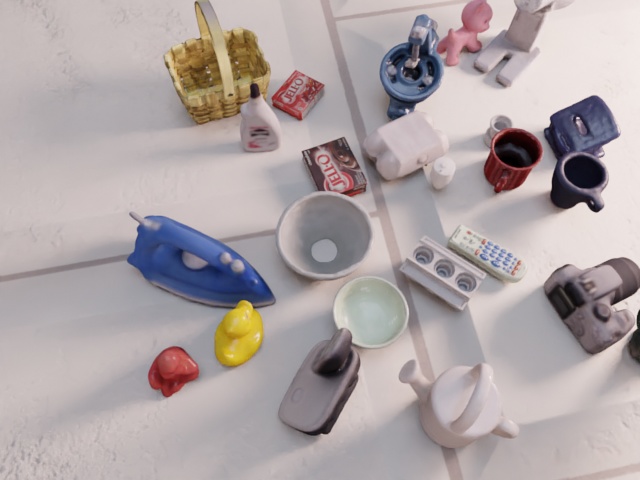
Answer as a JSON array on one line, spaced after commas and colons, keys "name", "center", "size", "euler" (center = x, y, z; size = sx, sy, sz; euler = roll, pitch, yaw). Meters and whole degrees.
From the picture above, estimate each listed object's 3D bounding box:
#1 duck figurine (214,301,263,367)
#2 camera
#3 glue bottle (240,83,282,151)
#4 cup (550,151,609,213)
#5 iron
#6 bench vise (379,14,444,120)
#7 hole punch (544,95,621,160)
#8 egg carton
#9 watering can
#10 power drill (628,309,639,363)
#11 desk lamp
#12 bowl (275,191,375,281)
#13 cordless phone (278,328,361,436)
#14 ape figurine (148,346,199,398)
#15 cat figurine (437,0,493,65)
[{"name": "duck figurine", "center": [-0.133, 0.145, 0.911], "size": [0.077, 0.086, 0.105], "euler": [19, 65, 10]}, {"name": "camera", "center": [0.465, 0.089, 0.930], "size": [0.137, 0.101, 0.143], "euler": [-23, 66, -11]}, {"name": "glue bottle", "center": [-0.113, -0.225, 1.045], "size": [0.078, 0.173, 0.037], "euler": [-7, 64, -3]}, {"name": "cup", "center": [0.458, -0.086, 1.020], "size": [0.092, 0.095, 0.117], "euler": [-17, 65, -8]}, {"name": "iron", "center": [-0.193, 0.028, 0.937], "size": [0.258, 0.141, 0.119], "euler": [21, 66, 10]}, {"name": "bench vise", "center": [0.175, -0.360, 1.086], "size": [0.121, 0.220, 0.207], "euler": [2, 64, 2]}, {"name": "hole punch", "center": [0.492, -0.205, 1.081], "size": [0.101, 0.091, 0.108], "euler": [-15, 64, -7]}, {"name": "egg carton", "center": [0.163, -0.177, 1.079], "size": [0.150, 0.069, 0.107], "euler": [-28, 67, -13]}, {"name": "watering can", "center": [0.195, 0.229, 0.808], "size": [0.172, 0.194, 0.101], "euler": [6, 64, 3]}, {"name": "power drill", "center": [0.569, 0.133, 0.848], "size": [0.229, 0.208, 0.075], "euler": [-3, 64, -1]}, {"name": "desk lamp", "center": [0.423, -0.451, 1.134], "size": [0.117, 0.213, 0.203], "euler": [36, 69, 17]}, {"name": "bowl", "center": [0.009, 0.004, 0.987], "size": [0.167, 0.075, 0.167], "euler": [0, 64, 0]}, {"name": "cordless phone", "center": [0.001, 0.201, 0.828], "size": [0.094, 0.185, 0.148], "euler": [23, 66, 12]}, {"name": "ape figurine", "center": [-0.228, 0.196, 0.882], "size": [0.078, 0.092, 0.076], "euler": [1, 64, 1]}, {"name": "cat figurine", "center": [0.306, -0.444, 1.184], "size": [0.128, 0.118, 0.067], "euler": [-36, 69, -16]}]
